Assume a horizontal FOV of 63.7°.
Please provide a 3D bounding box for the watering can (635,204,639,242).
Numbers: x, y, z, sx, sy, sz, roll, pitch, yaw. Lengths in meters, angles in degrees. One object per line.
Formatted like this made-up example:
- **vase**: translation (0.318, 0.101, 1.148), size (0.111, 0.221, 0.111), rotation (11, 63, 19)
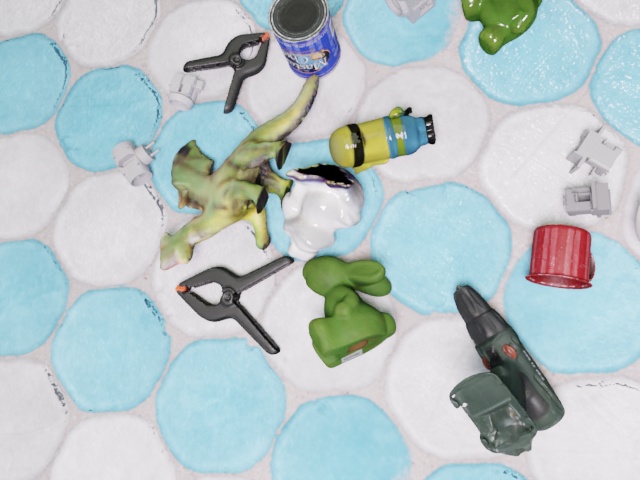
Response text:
- **watering can**: translation (0.643, -0.042, 0.739), size (0.347, 0.103, 0.226), rotation (-25, 77, 4)

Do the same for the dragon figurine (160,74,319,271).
- **dragon figurine**: translation (-0.165, -0.127, 0.910), size (0.243, 0.120, 0.415), rotation (14, 73, 21)

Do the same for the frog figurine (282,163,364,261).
- **frog figurine**: translation (0.003, -0.044, 0.871), size (0.137, 0.125, 0.156), rotation (6, 117, 3)
